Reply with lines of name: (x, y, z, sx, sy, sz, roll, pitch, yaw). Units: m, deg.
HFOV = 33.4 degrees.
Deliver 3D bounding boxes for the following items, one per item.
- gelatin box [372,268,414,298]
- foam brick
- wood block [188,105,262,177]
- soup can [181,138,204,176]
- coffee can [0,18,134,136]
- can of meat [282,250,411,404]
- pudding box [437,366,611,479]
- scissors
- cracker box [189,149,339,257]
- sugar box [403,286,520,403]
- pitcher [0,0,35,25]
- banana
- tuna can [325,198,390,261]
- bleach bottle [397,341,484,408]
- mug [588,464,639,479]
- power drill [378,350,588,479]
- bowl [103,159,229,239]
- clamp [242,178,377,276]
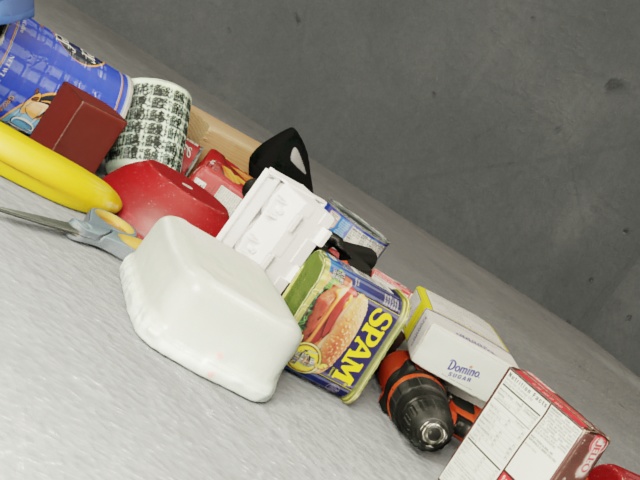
gelatin box: (0.078, 0.074, 1.167, 0.089, 0.030, 0.073, 32, -27, -1)
foam brick: (-0.226, -0.096, 0.980, 0.052, 0.078, 0.051, 27, 12, -43)
wood block: (-0.125, -0.096, 1.384, 0.090, 0.091, 0.205, 41, 9, 36)
soup can: (-0.194, -0.105, 1.223, 0.102, 0.068, 0.068, 33, 7, -9)
coffee can: (-0.268, -0.149, 1.038, 0.140, 0.103, 0.103, 30, 8, -32)
can of meat: (0.010, 0.069, 0.866, 0.083, 0.102, 0.057, 29, 8, -20)
pudding box: (0.151, 0.166, 0.804, 0.039, 0.113, 0.090, 25, 11, -38)
scissors: (-0.192, -0.014, 0.839, 0.201, 0.016, 0.096, 27, 9, -48)
cracker box: (-0.058, -0.013, 1.210, 0.213, 0.072, 0.164, 34, 7, -7)
sugar box: (0.126, 0.097, 0.994, 0.093, 0.048, 0.176, 29, 10, -2)
pitcher: (-0.325, -0.173, 0.811, 0.145, 0.149, 0.243, 44, 8, -15)
banana: (-0.243, -0.069, 0.878, 0.197, 0.037, 0.070, 31, 10, -24)
tuna can: (0.034, -0.009, 1.187, 0.086, 0.034, 0.086, 35, 7, -5)
bleach bottle: (0.156, 0.158, 1.095, 0.251, 0.068, 0.102, 35, 4, 23)
mug: (0.264, 0.252, 0.908, 0.081, 0.093, 0.117, 27, 45, -16)
power drill: (0.139, 0.172, 0.933, 0.187, 0.057, 0.184, 33, 7, -9)
bowl: (-0.140, -0.029, 1.019, 0.162, 0.055, 0.162, 34, 7, -5)
clamp: (-0.007, 0.001, 1.037, 0.164, 0.036, 0.210, 31, 9, -8)
